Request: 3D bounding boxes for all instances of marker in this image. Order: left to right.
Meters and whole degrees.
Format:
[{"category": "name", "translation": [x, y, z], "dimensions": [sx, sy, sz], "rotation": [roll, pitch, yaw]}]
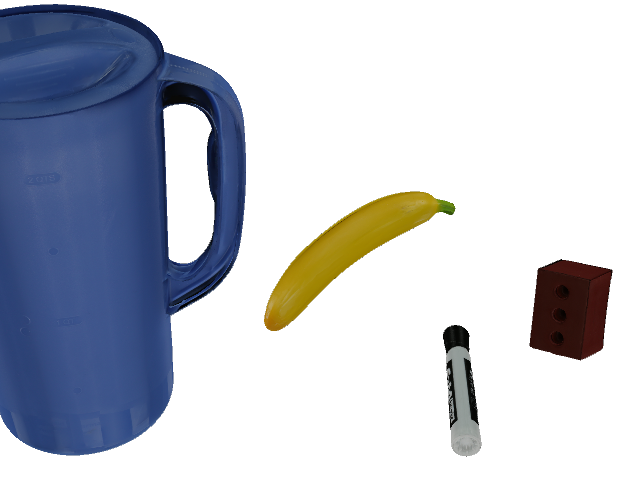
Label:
[{"category": "marker", "translation": [0.095, 0.097, 0.720], "dimensions": [0.020, 0.020, 0.121], "rotation": [0, 32, 4]}]

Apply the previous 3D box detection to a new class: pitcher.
[{"category": "pitcher", "translation": [-0.134, 0.001, 0.599], "dimensions": [0.149, 0.243, 0.144], "rotation": [28, 44, 34]}]

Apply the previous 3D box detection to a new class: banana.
[{"category": "banana", "translation": [0.026, 0.011, 0.917], "dimensions": [0.198, 0.069, 0.037], "rotation": [-32, 42, 4]}]

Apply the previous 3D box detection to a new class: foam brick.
[{"category": "foam brick", "translation": [0.227, 0.062, 0.969], "dimensions": [0.053, 0.078, 0.051], "rotation": [13, 18, 35]}]
